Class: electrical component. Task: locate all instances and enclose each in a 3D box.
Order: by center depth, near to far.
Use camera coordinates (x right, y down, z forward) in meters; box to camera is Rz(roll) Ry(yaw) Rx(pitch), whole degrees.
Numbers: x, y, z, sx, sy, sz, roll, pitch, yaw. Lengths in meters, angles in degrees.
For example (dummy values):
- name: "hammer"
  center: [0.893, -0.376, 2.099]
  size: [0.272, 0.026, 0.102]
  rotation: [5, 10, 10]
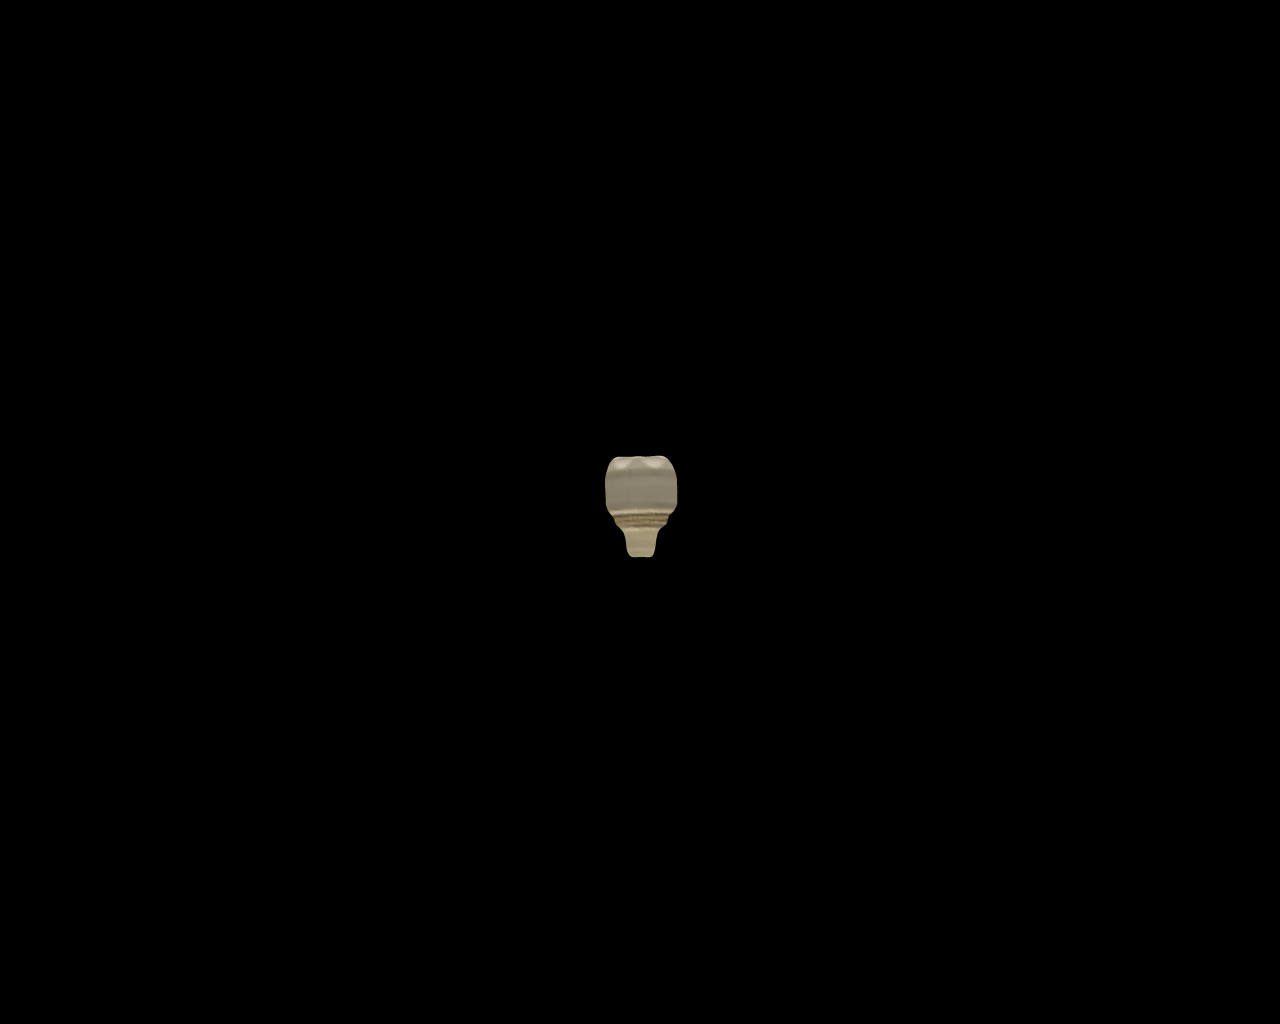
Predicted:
- name: "electrical component"
  center: [0.001, -0.003, 0.650]
  size: [0.043, 0.062, 0.043]
  rotation: [0, -4, 0]
